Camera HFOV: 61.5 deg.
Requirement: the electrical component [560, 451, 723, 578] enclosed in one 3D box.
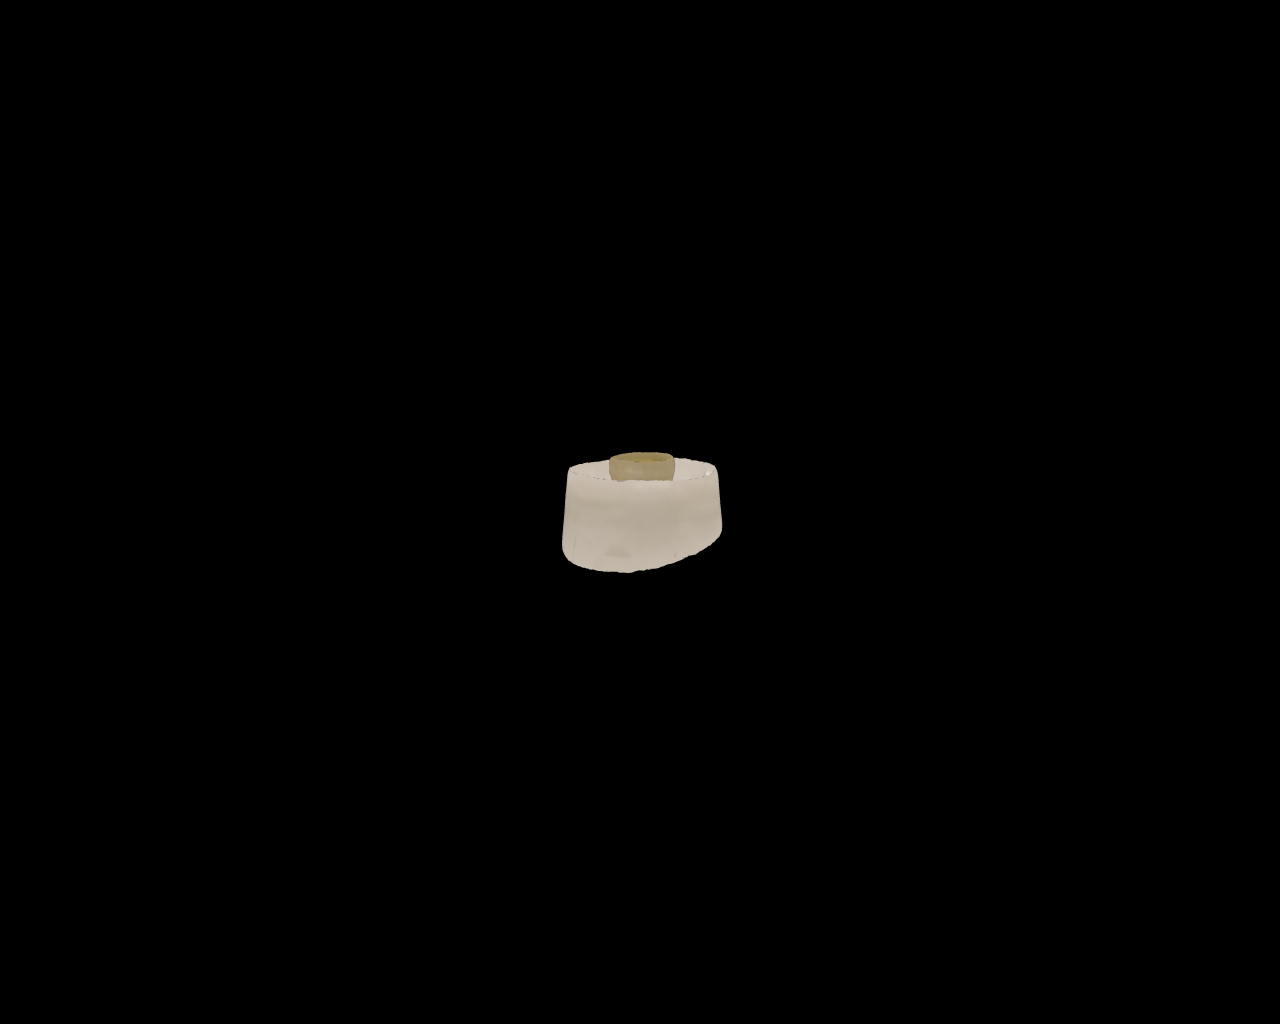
[{"bbox_3d":[0.001,-0.003,0.650,0.099,0.064,0.099,0,11,0],"label":"electrical component"}]
